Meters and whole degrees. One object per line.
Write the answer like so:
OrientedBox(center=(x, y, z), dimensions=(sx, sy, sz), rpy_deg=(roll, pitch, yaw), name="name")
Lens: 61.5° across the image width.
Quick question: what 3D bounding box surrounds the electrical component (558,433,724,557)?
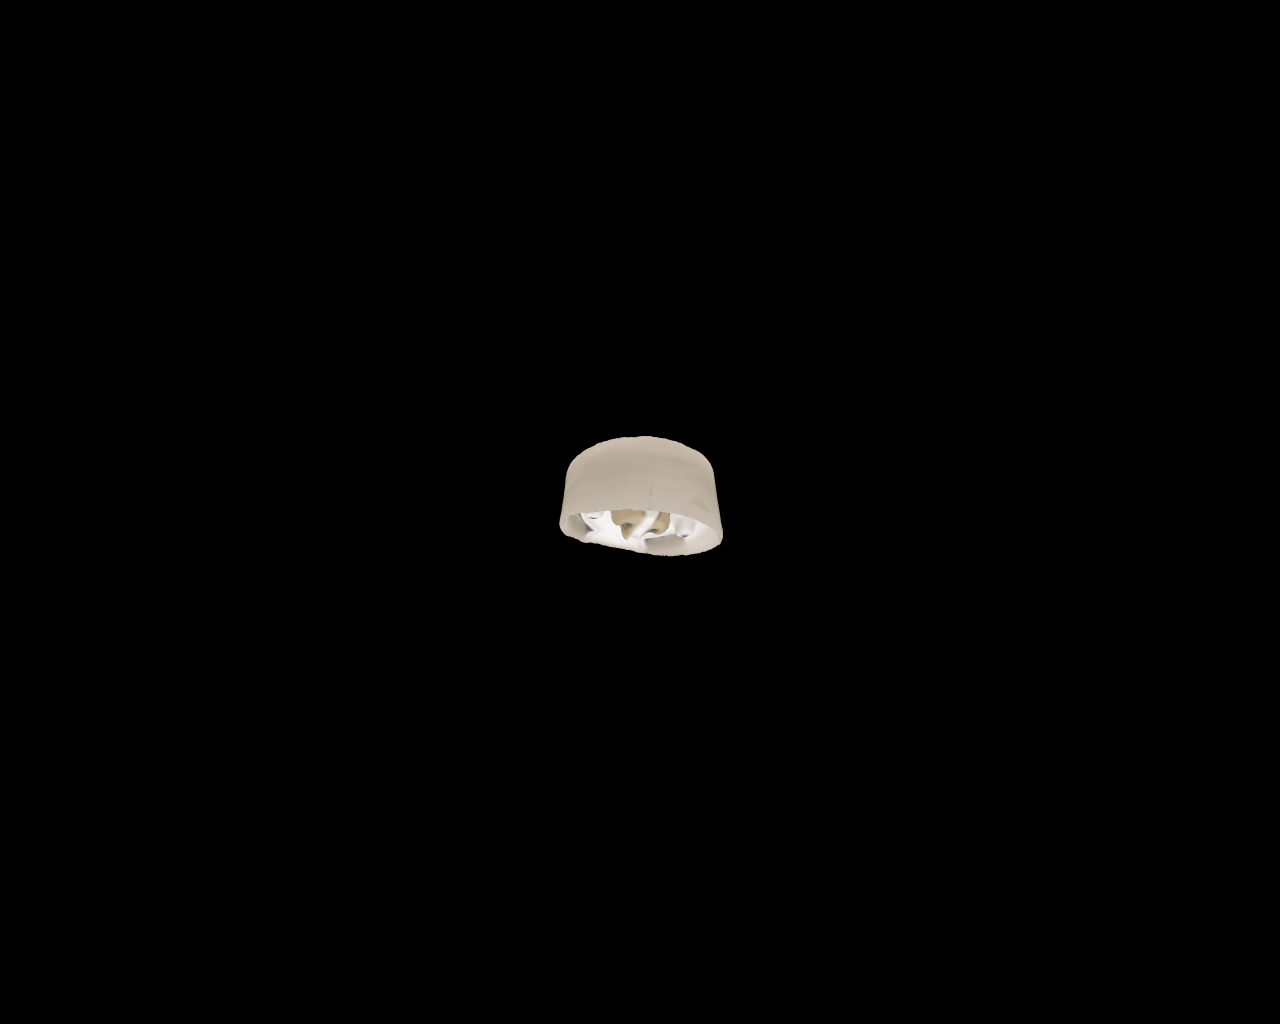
OrientedBox(center=(0.001, -0.003, 0.650), dimensions=(0.099, 0.064, 0.099), rpy_deg=(0, -29, 0), name="electrical component")
